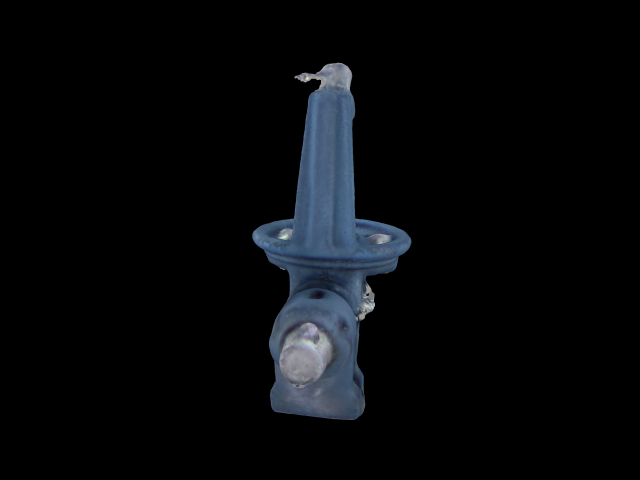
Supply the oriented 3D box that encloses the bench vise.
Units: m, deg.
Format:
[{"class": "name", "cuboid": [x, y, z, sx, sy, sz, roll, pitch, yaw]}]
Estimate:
[{"class": "bench vise", "cuboid": [0.016, 0.000, 0.402, 0.121, 0.220, 0.207, -5, 30, -9]}]
